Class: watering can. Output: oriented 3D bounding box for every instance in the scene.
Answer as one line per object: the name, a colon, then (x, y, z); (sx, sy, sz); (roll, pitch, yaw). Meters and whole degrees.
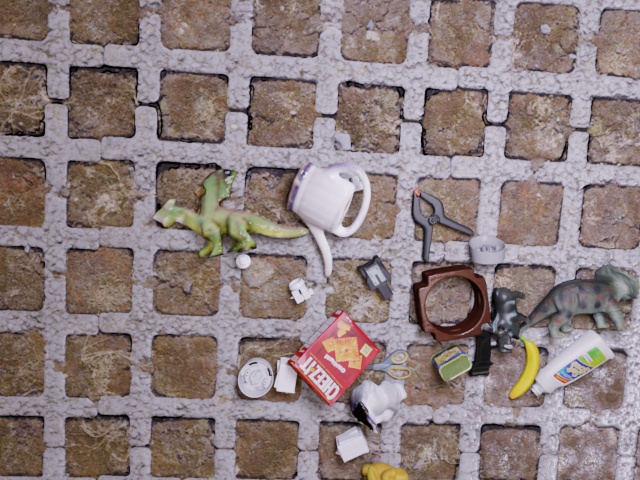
watering can: (0.004, -0.072, 1.425); (0.225, 0.105, 0.341); (28, 117, 9)

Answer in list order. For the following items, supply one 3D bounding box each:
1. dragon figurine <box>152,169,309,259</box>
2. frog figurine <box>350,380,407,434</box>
dragon figurine: (-0.252, -0.080, 1.424); (0.410, 0.122, 0.243); (-13, 88, -2)
frog figurine: (0.168, 0.465, 1.509); (0.162, 0.121, 0.137); (-36, 89, -35)
